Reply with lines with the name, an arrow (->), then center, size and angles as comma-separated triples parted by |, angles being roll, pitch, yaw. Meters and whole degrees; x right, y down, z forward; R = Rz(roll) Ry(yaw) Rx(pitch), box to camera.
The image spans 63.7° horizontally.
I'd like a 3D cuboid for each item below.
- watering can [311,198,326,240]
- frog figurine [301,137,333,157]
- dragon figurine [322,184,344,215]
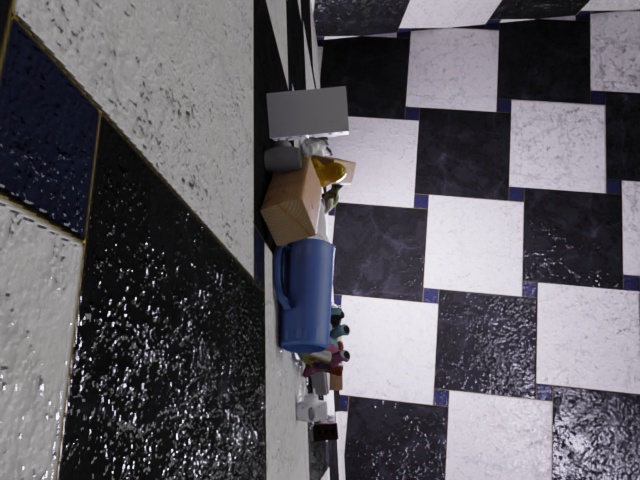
watering can -> -0.047, -0.049, 1.343 | 0.341, 0.104, 0.229 | 62, 21, -56
frog figurine -> -0.036, -0.305, 1.940 | 0.161, 0.123, 0.135 | -55, 172, -17
dragon figurine -> 0.006, -0.096, 1.916 | 0.414, 0.122, 0.241 | -112, -149, -77
